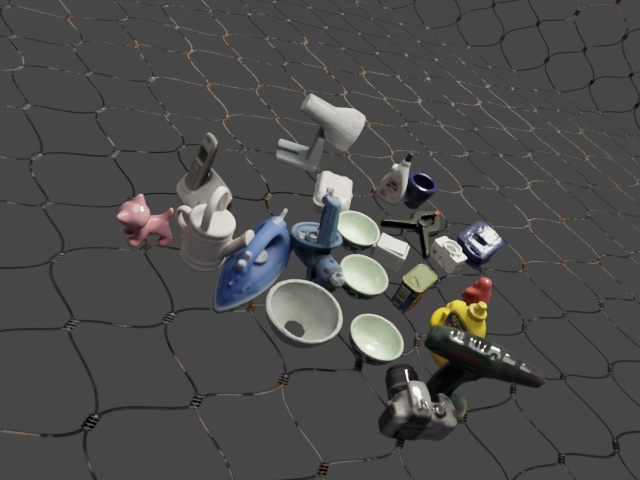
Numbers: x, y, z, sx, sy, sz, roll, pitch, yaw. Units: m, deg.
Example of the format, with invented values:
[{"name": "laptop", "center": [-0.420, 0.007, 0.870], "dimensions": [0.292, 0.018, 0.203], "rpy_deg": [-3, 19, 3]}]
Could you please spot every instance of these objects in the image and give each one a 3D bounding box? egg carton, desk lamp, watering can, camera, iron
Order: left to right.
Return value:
[{"name": "watering can", "center": [-0.223, -0.029, 1.219], "dimensions": [0.173, 0.194, 0.101], "rpy_deg": [14, 41, -14]}, {"name": "iron", "center": [-0.141, 0.037, 1.231], "dimensions": [0.118, 0.141, 0.259], "rpy_deg": [30, 39, 5]}, {"name": "desk lamp", "center": [0.000, -0.299, 1.619], "dimensions": [0.203, 0.213, 0.118], "rpy_deg": [16, 40, -11]}, {"name": "egg carton", "center": [0.034, -0.123, 1.557], "dimensions": [0.107, 0.069, 0.150], "rpy_deg": [18, 40, -9]}, {"name": "camera", "center": [0.189, 0.314, 1.133], "dimensions": [0.143, 0.100, 0.136], "rpy_deg": [11, 41, -17]}]

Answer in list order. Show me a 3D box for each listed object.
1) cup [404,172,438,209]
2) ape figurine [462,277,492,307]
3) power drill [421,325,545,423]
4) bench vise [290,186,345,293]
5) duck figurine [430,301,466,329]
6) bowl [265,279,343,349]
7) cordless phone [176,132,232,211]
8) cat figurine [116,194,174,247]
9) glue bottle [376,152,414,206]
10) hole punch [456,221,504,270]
[{"name": "cup", "center": [0.273, -0.144, 1.686], "dimensions": [0.117, 0.095, 0.092], "rpy_deg": [26, 39, 1]}, {"name": "ape figurine", "center": [0.406, 0.131, 1.455], "dimensions": [0.078, 0.092, 0.076], "rpy_deg": [13, 41, -15]}, {"name": "power drill", "center": [0.299, 0.273, 1.151], "dimensions": [0.229, 0.208, 0.076], "rpy_deg": [30, 40, 6]}, {"name": "bench vise", "center": [0.020, 0.002, 1.294], "dimensions": [0.122, 0.219, 0.207], "rpy_deg": [-20, 57, -41]}, {"name": "duck figurine", "center": [0.318, 0.178, 1.362], "dimensions": [0.105, 0.086, 0.077], "rpy_deg": [-16, 54, -39]}, {"name": "bowl", "center": [-0.042, 0.166, 1.194], "dimensions": [0.168, 0.074, 0.167], "rpy_deg": [15, 40, -13]}, {"name": "cordless phone", "center": [-0.258, -0.143, 1.334], "dimensions": [0.094, 0.185, 0.147], "rpy_deg": [-20, 57, -41]}, {"name": "cat figurine", "center": [-0.373, -0.046, 1.218], "dimensions": [0.128, 0.117, 0.067], "rpy_deg": [-4, 48, -31]}, {"name": "glue bottle", "center": [0.225, -0.181, 1.640], "dimensions": [0.078, 0.173, 0.037], "rpy_deg": [30, 39, 5]}, {"name": "hole punch", "center": [0.444, 0.013, 1.607], "dimensions": [0.101, 0.091, 0.108], "rpy_deg": [-20, 57, -41]}]
